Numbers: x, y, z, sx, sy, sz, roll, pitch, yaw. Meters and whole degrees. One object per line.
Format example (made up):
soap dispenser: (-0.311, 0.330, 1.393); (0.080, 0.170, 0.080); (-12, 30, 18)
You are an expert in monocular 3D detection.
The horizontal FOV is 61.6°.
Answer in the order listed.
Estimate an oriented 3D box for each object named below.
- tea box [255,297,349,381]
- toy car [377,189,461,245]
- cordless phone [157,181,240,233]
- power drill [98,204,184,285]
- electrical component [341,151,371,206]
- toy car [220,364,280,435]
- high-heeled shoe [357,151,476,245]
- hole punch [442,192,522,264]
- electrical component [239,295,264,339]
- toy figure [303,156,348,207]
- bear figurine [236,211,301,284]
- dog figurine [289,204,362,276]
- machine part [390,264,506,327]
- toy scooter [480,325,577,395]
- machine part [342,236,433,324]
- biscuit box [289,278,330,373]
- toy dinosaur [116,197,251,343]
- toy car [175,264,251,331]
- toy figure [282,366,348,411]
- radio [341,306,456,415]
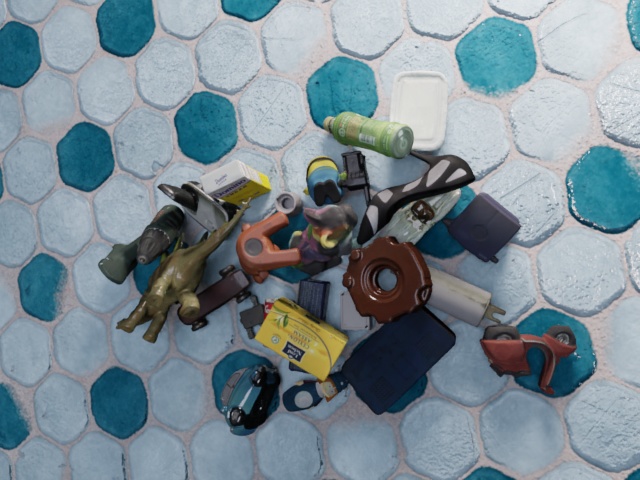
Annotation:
tea box: (-0.036, 0.202, 1.111); (0.170, 0.068, 0.098); (28, 95, 6)
toy car: (0.207, -0.048, 1.126); (0.201, 0.056, 0.073); (-45, 80, 9)
cordless phone: (-0.267, -0.075, 1.177); (0.147, 0.184, 0.088); (38, 93, 12)
power drill: (-0.405, 0.018, 1.204); (0.086, 0.232, 0.207); (43, 121, -17)
electrical component: (0.081, -0.127, 1.151); (0.048, 0.075, 0.119); (-7, 90, 13)
toy car: (-0.166, 0.341, 1.189); (0.103, 0.109, 0.161); (20, 85, 30)
high-heeled shoe: (0.188, -0.068, 1.062); (0.145, 0.086, 0.248); (33, 93, 22)
hole punch: (0.331, -0.026, 1.082); (0.142, 0.092, 0.115); (40, 102, 7)
electrical component: (-0.153, 0.175, 1.227); (0.063, 0.021, 0.094); (-20, 85, 13)
toy figure: (0.011, -0.122, 1.117); (0.082, 0.180, 0.089); (12, 105, -5)
bear figurine: (-0.114, 0.027, 1.147); (0.132, 0.196, 0.120); (-19, 80, -3)
dog figurine: (-0.002, -0.003, 1.095); (0.191, 0.219, 0.108); (-31, 79, 10)
machine part: (0.258, 0.109, 1.101); (0.243, 0.079, 0.079); (24, 95, 12)
toy scooter: (0.412, 0.237, 1.064); (0.184, 0.075, 0.135); (0, 90, 9)
machine part: (0.133, 0.079, 1.074); (0.180, 0.056, 0.179); (-1, 86, 25)
biscuit box: (-0.023, 0.187, 1.176); (0.063, 0.059, 0.202); (8, 91, 11)
toy dinosaur: (-0.305, 0.077, 1.156); (0.471, 0.199, 0.105); (-34, 125, 30)
toy car: (-0.243, 0.132, 1.234); (0.202, 0.053, 0.089); (-34, 86, 15)
toy figure: (-0.005, 0.330, 1.173); (0.154, 0.058, 0.064); (-24, 122, 11)
radio: (0.162, 0.240, 1.125); (0.131, 0.073, 0.229); (45, 97, 11)
